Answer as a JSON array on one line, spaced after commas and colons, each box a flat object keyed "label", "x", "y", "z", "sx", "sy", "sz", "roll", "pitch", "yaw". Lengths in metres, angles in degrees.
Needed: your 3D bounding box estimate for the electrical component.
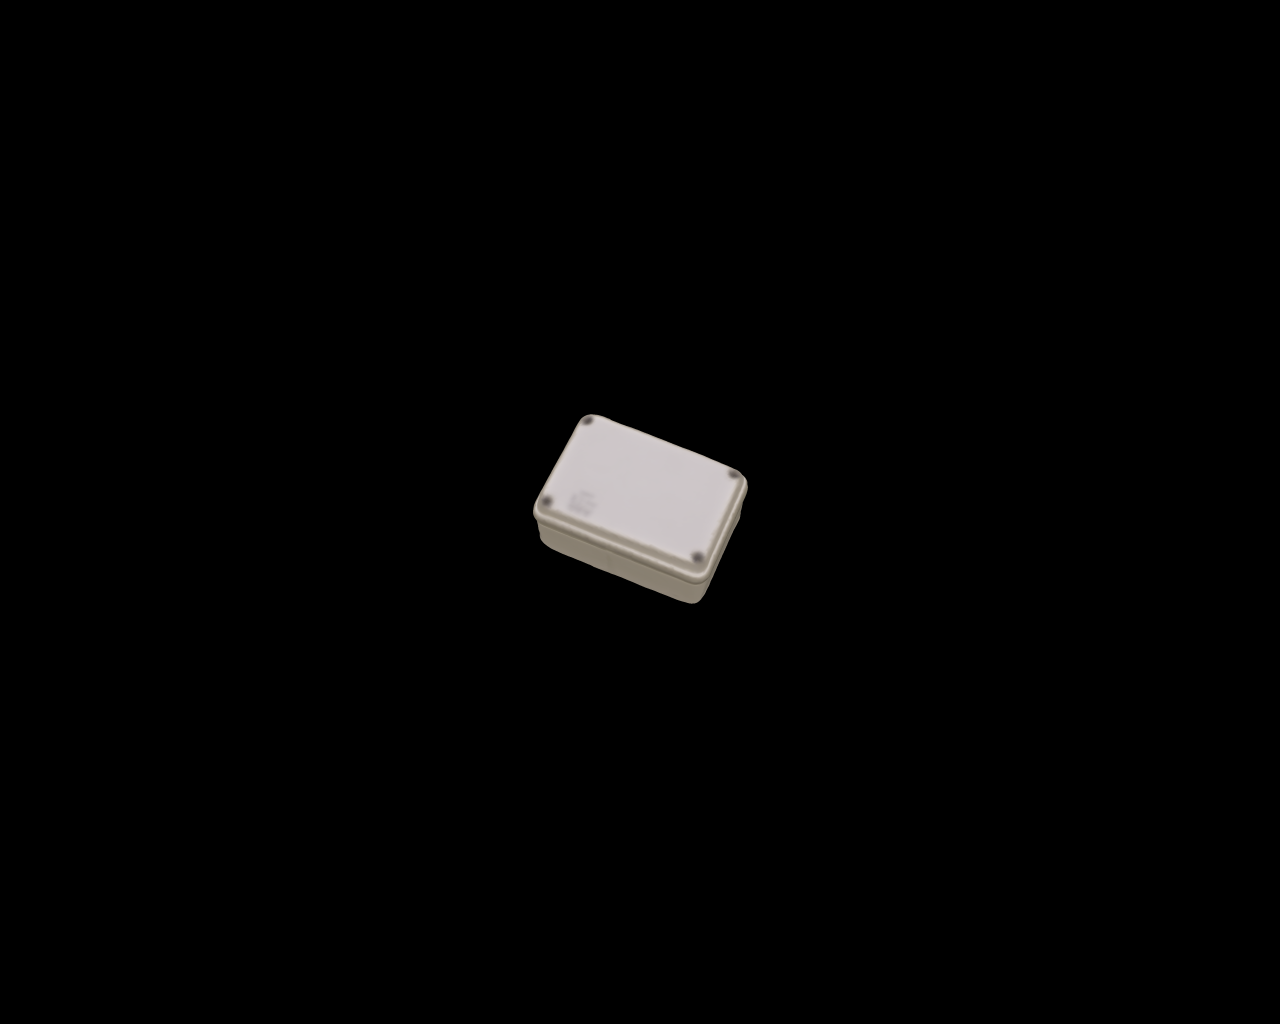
[{"label": "electrical component", "x": 0.001, "y": -0.003, "z": 0.650, "sx": 0.113, "sy": 0.078, "sz": 0.057, "roll": 22, "pitch": -25, "yaw": 10}]
